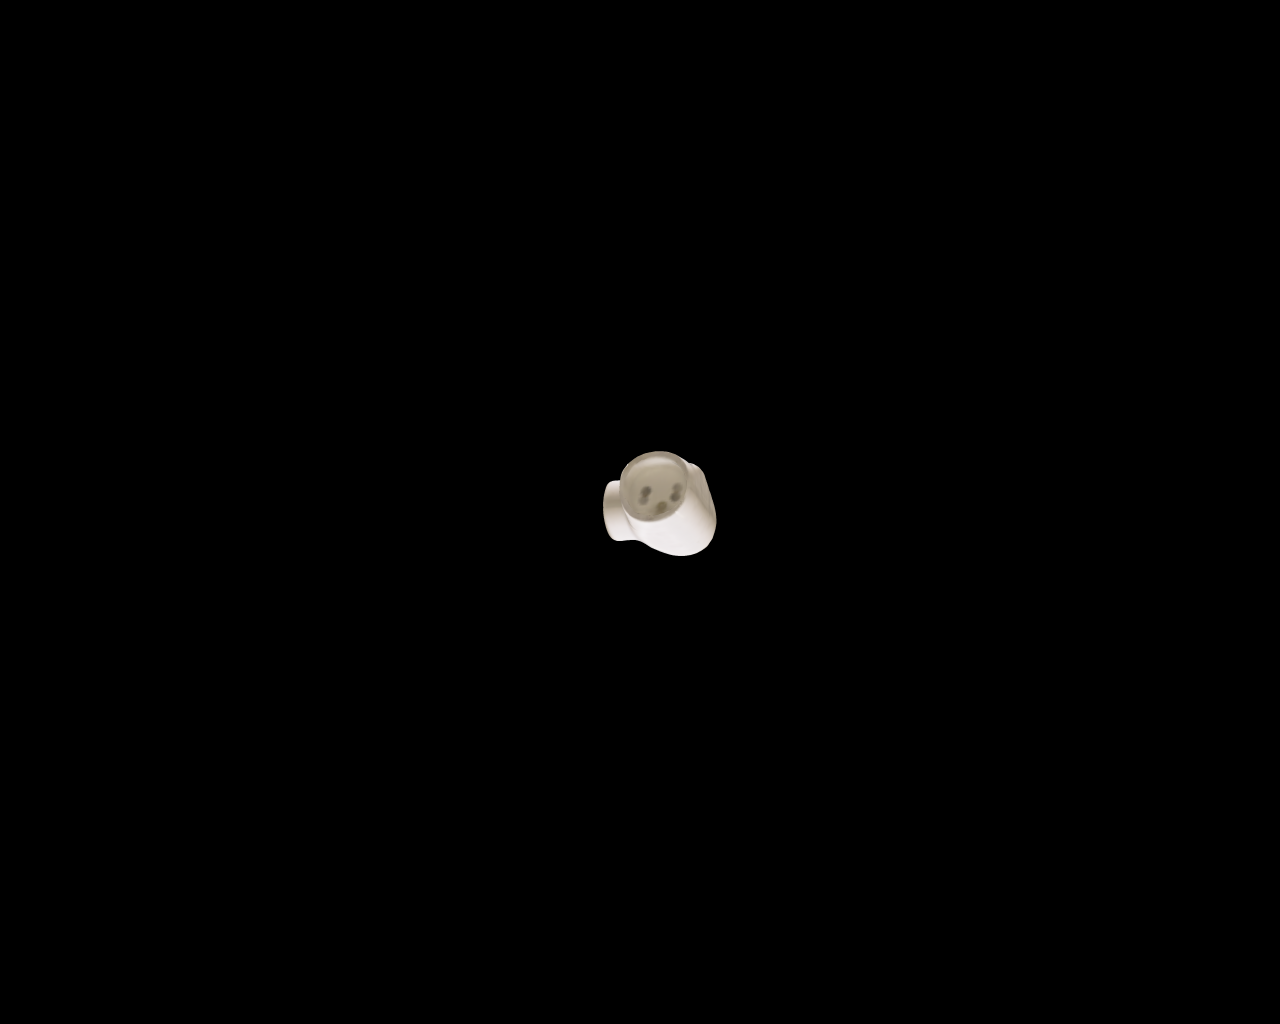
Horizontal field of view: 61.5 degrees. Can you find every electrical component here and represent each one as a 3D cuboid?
[{"bbox_3d":[0.001,-0.003,0.650,0.079,0.044,0.077,-5,-19,15],"label":"electrical component"}]
